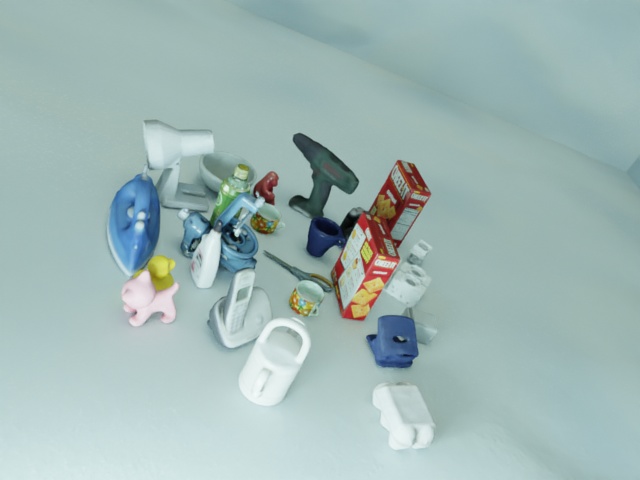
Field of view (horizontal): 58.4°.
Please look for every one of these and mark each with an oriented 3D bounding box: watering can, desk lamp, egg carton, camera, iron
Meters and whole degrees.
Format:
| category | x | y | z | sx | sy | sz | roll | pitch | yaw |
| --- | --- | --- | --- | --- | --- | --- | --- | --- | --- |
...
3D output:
| category | x | y | z | sx | sy | sz | roll | pitch | yaw |
| --- | --- | --- | --- | --- | --- | --- | --- | --- | --- |
| watering can | -0.079 | 0.215 | 1.099 | 0.101 | 0.194 | 0.172 | 18 | 34 | -14 |
| desk lamp | -0.359 | -0.194 | 1.441 | 0.204 | 0.213 | 0.117 | 5 | 39 | -29 |
| egg carton | 0.173 | 0.362 | 1.189 | 0.107 | 0.069 | 0.150 | 7 | 39 | -28 |
| camera | 0.114 | -0.029 | 1.647 | 0.137 | 0.100 | 0.143 | -17 | 53 | -47 |
| iron | -0.406 | -0.052 | 1.281 | 0.119 | 0.141 | 0.258 | 10 | 37 | -24 |

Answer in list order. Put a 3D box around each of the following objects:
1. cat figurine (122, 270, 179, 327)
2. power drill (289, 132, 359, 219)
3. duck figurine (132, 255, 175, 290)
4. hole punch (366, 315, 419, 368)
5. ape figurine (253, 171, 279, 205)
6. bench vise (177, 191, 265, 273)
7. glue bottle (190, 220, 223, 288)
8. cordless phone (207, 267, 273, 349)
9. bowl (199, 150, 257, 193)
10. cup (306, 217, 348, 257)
| category | x | y | z | sx | sy | sz | roll | pitch | yaw |
| --- | --- | --- | --- | --- | --- | --- | --- | --- | --- |
| cat figurine | -0.338 | 0.109 | 1.132 | 0.128 | 0.117 | 0.067 | -5 | 45 | -39 |
| power drill | -0.010 | -0.174 | 1.660 | 0.229 | 0.208 | 0.076 | 30 | 33 | 4 |
| duck figurine | -0.349 | 0.071 | 1.206 | 0.077 | 0.086 | 0.105 | 41 | 36 | 20 |
| hole punch | 0.179 | 0.238 | 1.342 | 0.109 | 0.091 | 0.101 | 7 | 38 | -27 |
| ape figurine | -0.147 | -0.156 | 1.646 | 0.076 | 0.092 | 0.078 | 26 | 33 | -2 |
| bench vise | -0.222 | -0.029 | 1.308 | 0.208 | 0.219 | 0.121 | 16 | 35 | -17 |
| glue bottle | -0.244 | 0.023 | 1.264 | 0.037 | 0.173 | 0.078 | -3 | 44 | -37 |
| cordless phone | -0.147 | 0.125 | 1.183 | 0.094 | 0.185 | 0.148 | 42 | 36 | 21 |
| bowl | -0.266 | -0.176 | 1.607 | 0.168 | 0.074 | 0.167 | 18 | 34 | -13 |
| cup | 0.014 | 0.005 | 1.537 | 0.117 | 0.095 | 0.092 | 31 | 34 | 6 |
